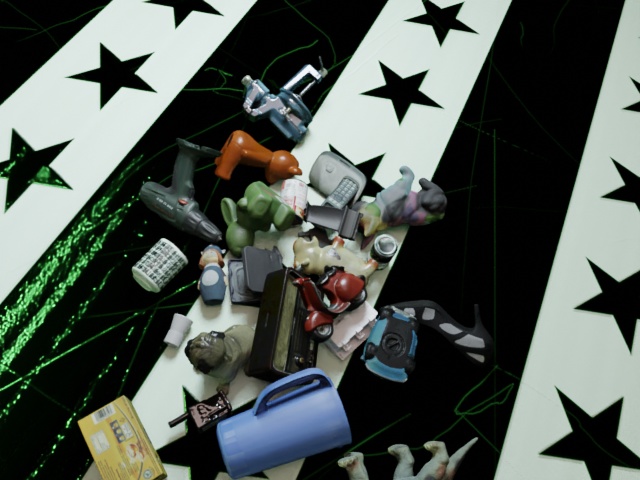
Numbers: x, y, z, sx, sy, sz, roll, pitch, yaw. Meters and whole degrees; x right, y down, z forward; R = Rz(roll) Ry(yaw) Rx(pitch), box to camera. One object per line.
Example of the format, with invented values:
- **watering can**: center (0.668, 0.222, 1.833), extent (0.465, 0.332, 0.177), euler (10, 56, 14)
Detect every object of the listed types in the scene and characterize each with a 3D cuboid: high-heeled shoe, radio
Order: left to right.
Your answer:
- **radio**: center (-0.064, 0.185, 1.126), extent (0.131, 0.073, 0.229), euler (34, 53, -38)
- **high-heeled shoe**: center (0.260, 0.212, 1.205), extent (0.249, 0.086, 0.145), euler (-1, 91, 12)

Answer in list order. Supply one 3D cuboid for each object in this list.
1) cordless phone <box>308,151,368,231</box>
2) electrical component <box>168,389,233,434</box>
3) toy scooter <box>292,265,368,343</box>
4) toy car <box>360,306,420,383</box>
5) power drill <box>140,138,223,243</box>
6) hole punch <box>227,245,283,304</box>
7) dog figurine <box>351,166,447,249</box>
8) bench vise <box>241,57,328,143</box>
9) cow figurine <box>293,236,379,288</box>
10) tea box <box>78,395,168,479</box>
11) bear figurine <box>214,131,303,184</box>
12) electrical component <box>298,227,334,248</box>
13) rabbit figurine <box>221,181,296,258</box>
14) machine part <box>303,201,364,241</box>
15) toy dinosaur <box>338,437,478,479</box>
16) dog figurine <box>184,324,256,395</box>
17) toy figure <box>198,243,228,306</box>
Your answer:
- **cordless phone**: center (0.015, -0.117, 1.333), extent (0.147, 0.088, 0.184), euler (37, 70, 13)
- **electrical component**: center (-0.233, 0.346, 1.053), extent (0.119, 0.074, 0.048), euler (-26, 67, -24)
- **toy scooter**: center (0.014, 0.112, 1.125), extent (0.184, 0.075, 0.135), euler (-41, 98, -36)
- **toy car**: center (0.145, 0.227, 1.145), extent (0.109, 0.103, 0.161), euler (20, 58, -3)
- **power drill**: center (-0.299, -0.122, 1.262), extent (0.232, 0.086, 0.207), euler (22, 100, 15)
- **hole punch**: center (-0.144, 0.084, 1.209), extent (0.115, 0.092, 0.142), euler (13, 54, -40)
- **dog figurine**: center (0.184, -0.058, 1.308), extent (0.192, 0.108, 0.219), euler (36, 68, 9)
- **bench vise**: center (-0.086, -0.387, 1.432), extent (0.224, 0.129, 0.240), euler (43, 83, 8)
- **cow figurine**: center (0.022, 0.058, 1.234), extent (0.195, 0.085, 0.127), euler (33, 70, 2)
- **tea box**: center (-0.371, 0.394, 1.014), extent (0.098, 0.068, 0.170), euler (-27, 69, -18)
- **bear figurine**: center (-0.150, -0.187, 1.346), extent (0.195, 0.132, 0.120), euler (27, 20, -24)
- **electrical component**: center (-0.003, -0.004, 1.300), extent (0.094, 0.021, 0.063), euler (-11, 63, -12)
- **rabbit figurine**: center (-0.170, -0.047, 1.242), extent (0.170, 0.121, 0.159), euler (-55, 51, 11)
- **machine part**: center (0.026, -0.048, 1.261), extent (0.139, 0.039, 0.084), euler (18, 90, 10)
- **toy dinosaur**: center (0.142, 0.487, 1.004), extent (0.405, 0.131, 0.192), euler (-3, 74, -13)
- **dog figurine**: center (-0.178, 0.209, 1.069), extent (0.121, 0.190, 0.172), euler (32, 61, 10)
- **toy figure**: center (-0.241, 0.071, 1.212), extent (0.064, 0.057, 0.154), euler (6, 58, -24)
